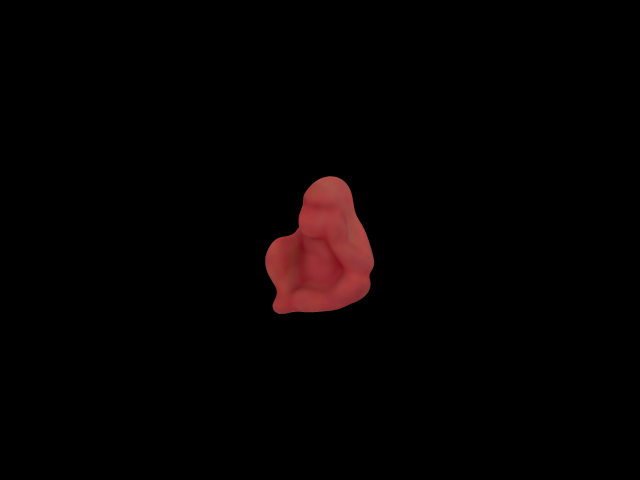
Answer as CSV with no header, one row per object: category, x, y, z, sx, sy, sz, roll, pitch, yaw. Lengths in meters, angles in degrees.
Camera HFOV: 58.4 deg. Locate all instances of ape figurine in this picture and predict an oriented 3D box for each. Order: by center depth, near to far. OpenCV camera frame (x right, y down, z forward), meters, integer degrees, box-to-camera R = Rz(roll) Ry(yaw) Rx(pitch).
ape figurine,0.004,0.001,0.400,0.077,0.092,0.076,14,22,38
